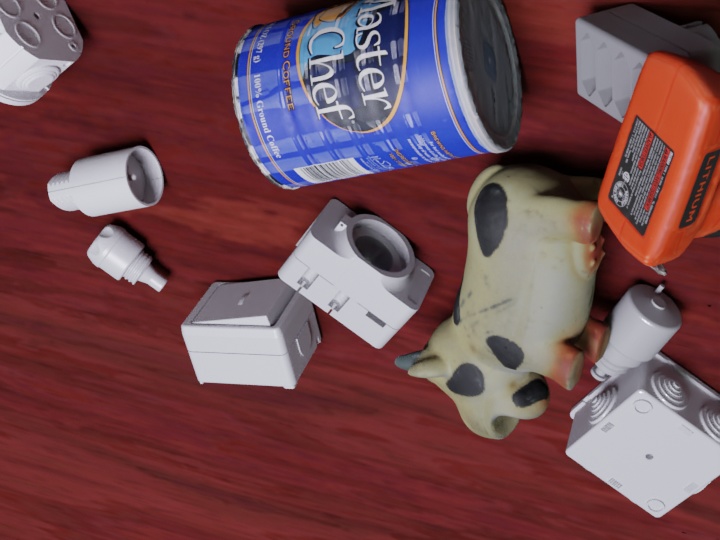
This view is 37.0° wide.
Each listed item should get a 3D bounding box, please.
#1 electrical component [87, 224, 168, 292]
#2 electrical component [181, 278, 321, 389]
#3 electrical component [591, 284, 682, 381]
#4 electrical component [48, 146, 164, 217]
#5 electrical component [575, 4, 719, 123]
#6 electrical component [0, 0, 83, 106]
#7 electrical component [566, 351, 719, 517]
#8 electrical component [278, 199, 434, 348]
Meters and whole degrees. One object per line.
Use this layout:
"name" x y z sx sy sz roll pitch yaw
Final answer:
"electrical component" -0.174 -0.006 0.815 0.061 0.035 0.035 37 128 -9
"electrical component" -0.086 0.044 0.797 0.096 0.061 0.061 1 123 21
"electrical component" 0.177 0.044 0.707 0.040 0.040 0.078 30 129 0
"electrical component" -0.188 -0.061 0.776 0.081 0.043 0.043 -8 120 26
"electrical component" 0.171 -0.112 0.585 0.076 0.083 0.047 -17 123 -13
"electrical component" -0.227 -0.153 0.706 0.051 0.080 0.080 -30 109 29
"electrical component" 0.202 0.113 0.740 0.100 0.048 0.099 35 129 -4
"electrical component" 0.000 0.000 0.740 0.089 0.050 0.055 36 129 -5
